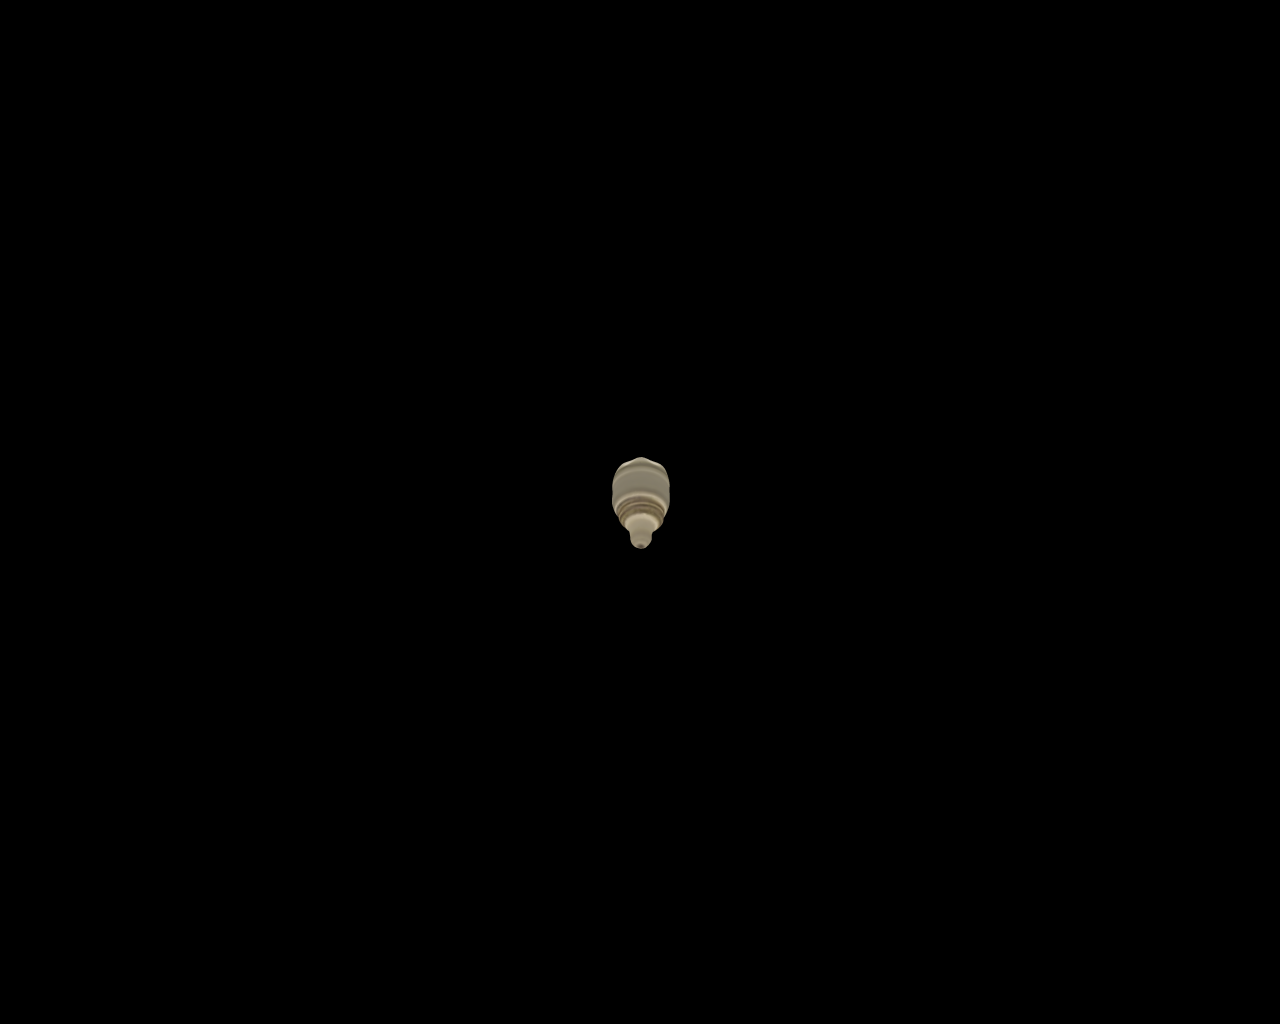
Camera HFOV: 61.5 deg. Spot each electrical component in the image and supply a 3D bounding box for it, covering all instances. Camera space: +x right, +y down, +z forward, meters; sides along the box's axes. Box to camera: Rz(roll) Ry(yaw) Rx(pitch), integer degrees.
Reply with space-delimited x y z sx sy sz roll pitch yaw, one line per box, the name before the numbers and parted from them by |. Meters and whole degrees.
electrical component | 0.001 -0.003 0.650 0.035 0.061 0.035 0 -40 0
